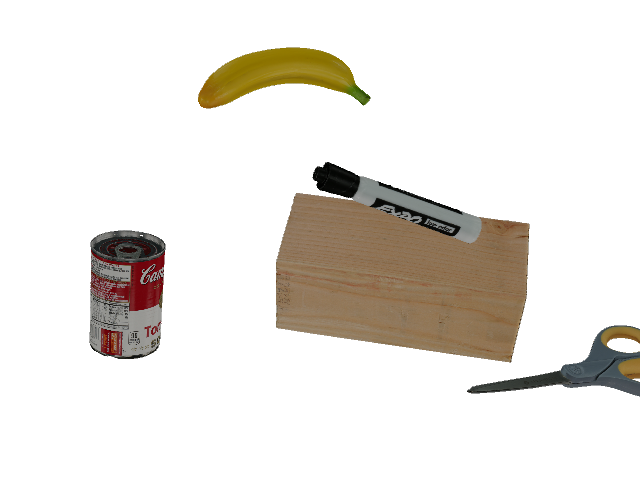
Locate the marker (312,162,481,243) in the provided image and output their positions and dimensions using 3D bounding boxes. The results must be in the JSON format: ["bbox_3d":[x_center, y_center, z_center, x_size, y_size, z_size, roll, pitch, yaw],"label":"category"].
[{"bbox_3d":[0.050,-0.025,0.697,0.121,0.020,0.020,19,-7,-20],"label":"marker"}]

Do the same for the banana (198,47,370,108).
[{"bbox_3d":[-0.042,-0.170,1.105,0.197,0.070,0.037,-7,-41,-28],"label":"banana"}]

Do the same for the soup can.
[{"bbox_3d":[-0.180,0.050,0.988,0.068,0.102,0.068,5,21,-2],"label":"soup can"}]

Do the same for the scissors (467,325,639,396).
[{"bbox_3d":[0.209,0.099,0.878,0.201,0.016,0.096,4,30,-9],"label":"scissors"}]

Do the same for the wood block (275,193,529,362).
[{"bbox_3d":[0.070,0.032,0.929,0.206,0.090,0.090,8,45,6],"label":"wood block"}]
